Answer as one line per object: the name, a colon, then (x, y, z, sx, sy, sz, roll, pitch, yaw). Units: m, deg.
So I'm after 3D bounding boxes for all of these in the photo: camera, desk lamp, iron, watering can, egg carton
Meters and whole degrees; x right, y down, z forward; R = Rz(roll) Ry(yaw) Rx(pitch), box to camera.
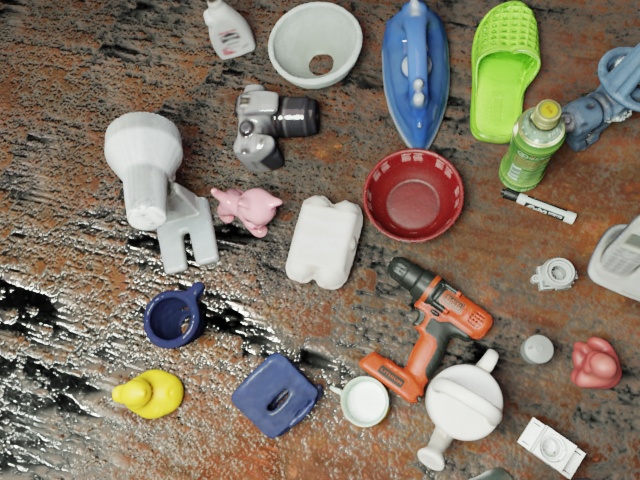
camera: (-0.074, -0.201, 0.988, 0.136, 0.101, 0.143, 1, 75, 9)
desk lamp: (-0.253, -0.072, 0.921, 0.118, 0.214, 0.203, -17, 72, 4)
iron: (0.162, -0.282, 0.952, 0.118, 0.141, 0.258, -4, 74, 8)
watering can: (0.194, 0.228, 0.777, 0.100, 0.194, 0.173, 9, 76, 12)
egg carton: (0.009, 0.003, 0.935, 0.107, 0.069, 0.150, 11, 76, 12)

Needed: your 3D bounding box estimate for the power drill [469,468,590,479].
power drill: (0.227, 0.350, 0.730, 0.229, 0.208, 0.075, -26, 72, 1)

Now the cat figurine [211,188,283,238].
cat figurine: (-0.122, -0.057, 0.947, 0.127, 0.118, 0.067, 22, 79, 14)

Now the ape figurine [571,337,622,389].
ape figurine: (0.394, 0.178, 0.812, 0.078, 0.092, 0.076, -43, 72, -4)

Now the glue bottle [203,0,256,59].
glue bottle: (-0.171, -0.390, 1.019, 0.078, 0.173, 0.037, -20, 72, 3)

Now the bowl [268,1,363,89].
bowl: (-0.005, -0.336, 1.029, 0.167, 0.075, 0.167, -2, 74, 8)

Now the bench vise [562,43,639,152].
bench vise: (0.453, -0.222, 0.848, 0.121, 0.220, 0.207, 40, 84, 17)

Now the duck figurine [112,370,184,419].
duck figurine: (-0.275, 0.243, 0.904, 0.104, 0.086, 0.077, -3, 74, 8)

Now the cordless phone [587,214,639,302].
cordless phone: (0.470, 0.024, 0.795, 0.147, 0.185, 0.094, 20, 79, 14)

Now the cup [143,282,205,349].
cup: (-0.216, 0.122, 0.924, 0.091, 0.095, 0.118, 35, 82, 16)

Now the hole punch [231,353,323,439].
hole punch: (-0.063, 0.236, 0.869, 0.109, 0.091, 0.101, -45, 73, -5)
